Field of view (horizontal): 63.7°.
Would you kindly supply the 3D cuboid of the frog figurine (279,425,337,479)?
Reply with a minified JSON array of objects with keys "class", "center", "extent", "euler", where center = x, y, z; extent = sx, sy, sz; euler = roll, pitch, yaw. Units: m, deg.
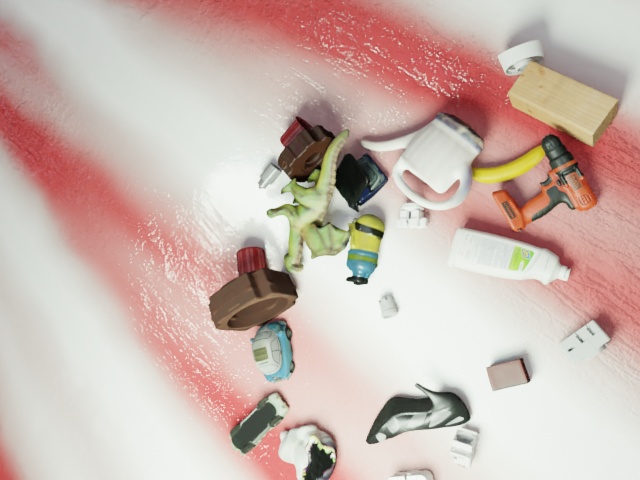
[{"class":"frog figurine","center":[-0.034,0.534,1.285],"extent":[0.158,0.123,0.138],"euler":[-17,79,62]}]

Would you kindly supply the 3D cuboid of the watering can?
[{"class":"watering can","center":[0.258,-0.224,1.281],"extent":[0.223,0.103,0.354],"euler":[-48,53,10]}]

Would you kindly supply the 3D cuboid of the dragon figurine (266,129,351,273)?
[{"class":"dragon figurine","center":[0.004,-0.068,1.351],"extent":[0.403,0.122,0.246],"euler":[-50,62,28]}]
